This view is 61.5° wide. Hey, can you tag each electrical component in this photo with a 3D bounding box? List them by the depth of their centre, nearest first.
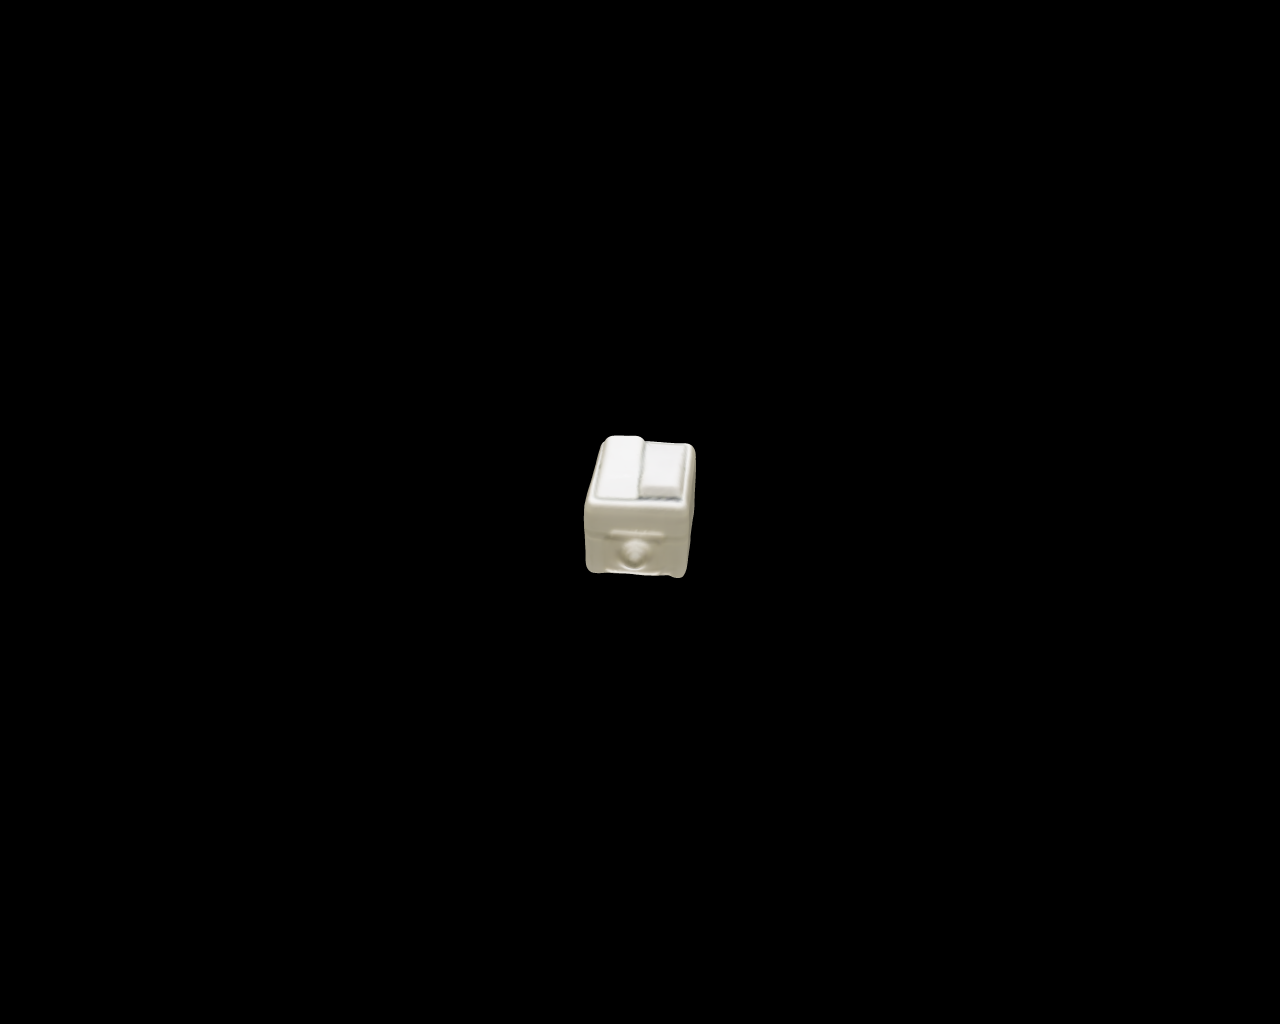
[{"bbox_3d":[0.001,-0.003,0.650,0.062,0.061,0.096,3,34,5],"label":"electrical component"}]
